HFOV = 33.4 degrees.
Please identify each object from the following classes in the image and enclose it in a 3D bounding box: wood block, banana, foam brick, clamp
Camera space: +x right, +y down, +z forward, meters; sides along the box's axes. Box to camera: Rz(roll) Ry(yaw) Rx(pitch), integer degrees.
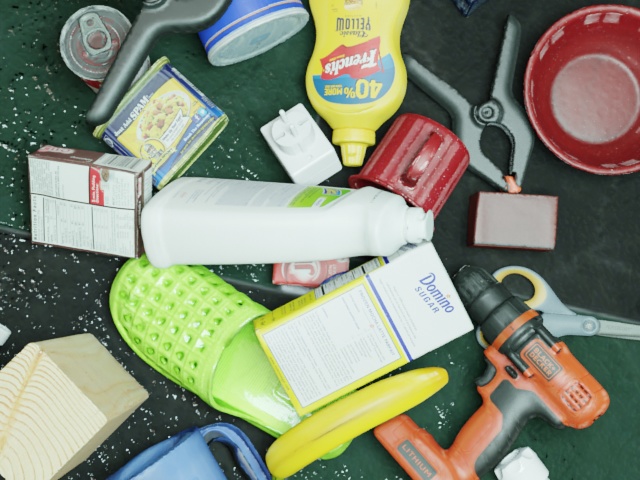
[{"bbox_3d":[-0.225,0.145,0.929,0.091,0.206,0.090,-44,88,-2],"label":"wood block"},{"bbox_3d":[0.022,0.163,0.959,0.198,0.069,0.037,-32,76,13],"label":"banana"},{"bbox_3d":[0.182,-0.017,1.015,0.078,0.053,0.051,3,87,-1],"label":"foam brick"},{"bbox_3d":[-0.155,-0.220,0.929,0.210,0.036,0.164,-33,88,-2],"label":"clamp"},{"bbox_3d":[0.148,-0.123,1.028,0.120,0.039,0.171,-11,86,10],"label":"clamp"}]

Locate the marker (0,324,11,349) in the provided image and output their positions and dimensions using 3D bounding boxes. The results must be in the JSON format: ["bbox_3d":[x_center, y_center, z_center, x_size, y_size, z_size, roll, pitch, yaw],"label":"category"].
[{"bbox_3d":[-0.337,0.134,1.022,0.020,0.020,0.121,33,88,1],"label":"marker"}]

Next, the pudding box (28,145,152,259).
[{"bbox_3d":[-0.215,-0.035,0.997,0.113,0.039,0.090,10,114,13],"label":"pudding box"}]

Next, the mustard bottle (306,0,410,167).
[{"bbox_3d":[0.035,-0.166,1.017,0.096,0.058,0.191,2,88,12],"label":"mustard bottle"}]

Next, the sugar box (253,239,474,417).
[{"bbox_3d":[0.038,0.076,0.955,0.176,0.048,0.093,-27,104,0],"label":"sugar box"}]

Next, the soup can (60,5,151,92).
[{"bbox_3d":[-0.198,-0.172,0.996,0.068,0.102,0.068,0,87,-1],"label":"soup can"}]

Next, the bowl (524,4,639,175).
[{"bbox_3d":[0.270,-0.139,1.019,0.162,0.055,0.162,0,87,0],"label":"bowl"}]

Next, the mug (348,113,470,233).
[{"bbox_3d":[0.088,-0.066,0.985,0.093,0.117,0.081,33,77,3],"label":"mug"}]

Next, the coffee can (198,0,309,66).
[{"bbox_3d":[-0.085,-0.249,1.000,0.103,0.103,0.140,-25,87,-1],"label":"coffee can"}]

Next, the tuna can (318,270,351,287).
[{"bbox_3d":[0.032,0.072,1.002,0.086,0.034,0.086,-3,115,-6],"label":"tuna can"}]

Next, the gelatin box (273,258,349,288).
[{"bbox_3d":[-0.007,0.001,1.024,0.073,0.030,0.089,4,87,0],"label":"gelatin box"}]

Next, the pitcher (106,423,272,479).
[{"bbox_3d":[-0.097,0.296,0.970,0.149,0.145,0.243,-33,91,10],"label":"pitcher"}]

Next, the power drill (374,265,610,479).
[{"bbox_3d":[0.141,0.140,0.986,0.188,0.057,0.184,-45,68,7],"label":"power drill"}]

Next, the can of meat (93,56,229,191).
[{"bbox_3d":[-0.149,-0.108,1.016,0.084,0.057,0.102,42,89,-1],"label":"can of meat"}]

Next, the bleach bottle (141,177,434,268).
[{"bbox_3d":[-0.026,-0.014,0.951,0.251,0.102,0.068,3,117,21],"label":"bleach bottle"}]

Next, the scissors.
[{"bbox_3d":[0.248,0.064,1.029,0.201,0.016,0.096,-8,88,0],"label":"scissors"}]
